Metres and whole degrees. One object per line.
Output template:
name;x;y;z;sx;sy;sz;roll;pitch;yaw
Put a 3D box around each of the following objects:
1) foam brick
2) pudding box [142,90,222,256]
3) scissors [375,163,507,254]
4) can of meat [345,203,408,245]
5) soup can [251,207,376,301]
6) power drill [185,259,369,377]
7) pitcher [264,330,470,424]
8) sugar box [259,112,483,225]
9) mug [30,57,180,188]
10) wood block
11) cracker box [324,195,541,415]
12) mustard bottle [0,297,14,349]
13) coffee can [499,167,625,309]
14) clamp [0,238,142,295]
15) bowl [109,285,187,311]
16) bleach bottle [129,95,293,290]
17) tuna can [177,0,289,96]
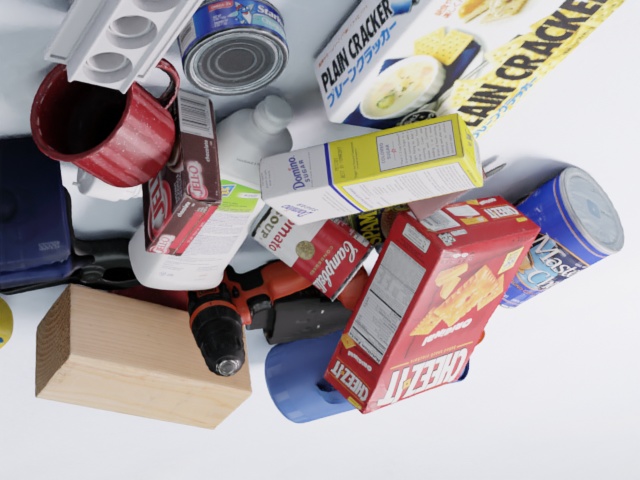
foam brick;0.105;-0.065;0.984;0.078;0.053;0.051;-33;116;8
pudding box;-0.120;-0.056;0.904;0.039;0.113;0.090;12;143;-27
scissors;0.122;-0.026;1.154;0.202;0.016;0.096;-22;151;19
can of meat;0.065;-0.038;1.069;0.084;0.057;0.102;-15;152;0
soup can;-0.007;0.001;1.026;0.102;0.068;0.069;38;141;1
power drill;-0.044;0.061;1.100;0.187;0.184;0.057;-14;123;-8
pitcher;0.051;0.150;1.323;0.243;0.145;0.149;-24;149;26
sugar box;0.045;-0.058;0.912;0.176;0.048;0.093;-9;164;17
mug;-0.159;-0.099;0.848;0.117;0.093;0.081;-44;151;4
wood block;-0.186;0.127;1.125;0.205;0.091;0.090;17;135;-31
cracker box;0.115;0.065;1.092;0.163;0.072;0.214;-10;132;-44
mustard bottle;-0.380;0.097;1.139;0.096;0.058;0.192;9;145;-25
coffee can;0.240;-0.001;1.155;0.102;0.103;0.141;16;141;-42
clamp;-0.236;0.018;1.074;0.171;0.039;0.120;-3;156;-23
bowl;-0.174;0.096;1.221;0.162;0.055;0.162;-10;151;-6
bleach bottle;-0.089;-0.044;0.994;0.102;0.068;0.251;1;147;-35
tuna can;-0.068;-0.150;0.836;0.086;0.034;0.086;-9;152;-5
